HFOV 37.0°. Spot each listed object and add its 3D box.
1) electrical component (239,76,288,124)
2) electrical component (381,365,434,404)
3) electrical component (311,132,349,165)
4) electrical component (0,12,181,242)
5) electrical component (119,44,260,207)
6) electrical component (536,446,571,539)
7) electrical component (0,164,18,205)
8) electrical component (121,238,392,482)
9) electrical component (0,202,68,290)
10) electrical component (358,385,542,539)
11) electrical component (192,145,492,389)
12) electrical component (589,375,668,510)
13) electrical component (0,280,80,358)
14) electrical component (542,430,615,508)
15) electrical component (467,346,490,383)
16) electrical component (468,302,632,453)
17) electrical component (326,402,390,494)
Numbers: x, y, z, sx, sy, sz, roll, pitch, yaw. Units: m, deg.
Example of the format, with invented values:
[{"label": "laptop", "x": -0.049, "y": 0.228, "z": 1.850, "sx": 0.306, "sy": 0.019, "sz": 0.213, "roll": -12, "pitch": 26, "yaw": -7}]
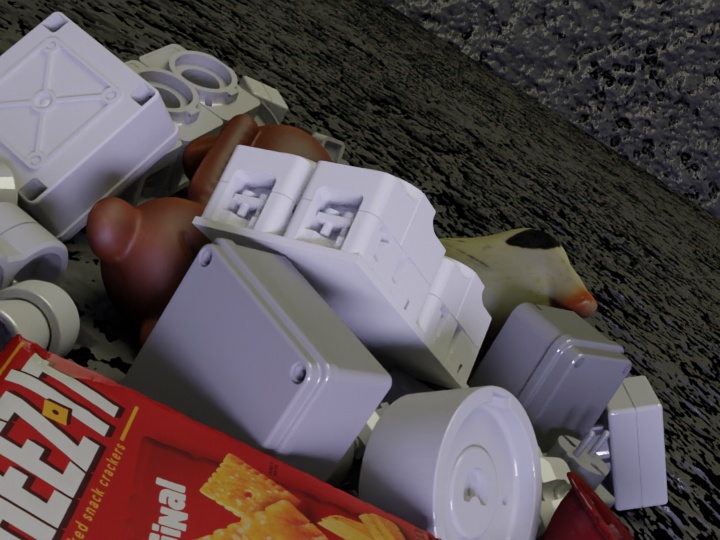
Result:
[{"label": "electrical component", "x": -0.120, "y": -0.148, "z": 1.015, "sx": 0.077, "sy": 0.065, "sz": 0.047, "roll": 20, "pitch": 22, "yaw": -29}, {"label": "electrical component", "x": 0.038, "y": 0.103, "z": 0.658, "sx": 0.077, "sy": 0.044, "sz": 0.079, "roll": 33, "pitch": 19, "yaw": 4}, {"label": "electrical component", "x": -0.050, "y": -0.085, "z": 0.960, "sx": 0.058, "sy": 0.078, "sz": 0.057, "roll": 14, "pitch": 7, "yaw": -41}, {"label": "electrical component", "x": -0.192, "y": -0.092, "z": 0.689, "sx": 0.109, "sy": 0.109, "sz": 0.056, "roll": 39, "pitch": -16, "yaw": 22}, {"label": "electrical component", "x": -0.155, "y": -0.110, "z": 0.804, "sx": 0.089, "sy": 0.061, "sz": 0.150, "roll": 36, "pitch": 38, "yaw": 11}, {"label": "electrical component", "x": 0.090, "y": 0.138, "z": 0.624, "sx": 0.057, "sy": 0.058, "sz": 0.078, "roll": 12, "pitch": 48, "yaw": -42}, {"label": "electrical component", "x": -0.236, "y": -0.042, "z": 0.614, "sx": 0.065, "sy": 0.044, "sz": 0.044, "roll": 3, "pitch": 33, "yaw": -46}, {"label": "electrical component", "x": -0.056, "y": 0.059, "z": 0.528, "sx": 0.056, "sy": 0.108, "sz": 0.108, "roll": 14, "pitch": 25, "yaw": -47}, {"label": "electrical component", "x": -0.218, "y": -0.009, "z": 0.537, "sx": 0.074, "sy": 0.052, "sz": 0.138, "roll": 37, "pitch": 20, "yaw": 16}, {"label": "electrical component", "x": 0.042, "y": 0.113, "z": 0.556, "sx": 0.060, "sy": 0.108, "sz": 0.108, "roll": -4, "pitch": -5, "yaw": 37}, {"label": "electrical component", "x": 0.000, "y": 0.000, "z": 0.639, "sx": 0.105, "sy": 0.060, "sz": 0.186, "roll": 14, "pitch": -20, "yaw": 30}, {"label": "electrical component", "x": 0.178, "y": 0.128, "z": 0.780, "sx": 0.076, "sy": 0.083, "sz": 0.047, "roll": -9, "pitch": 22, "yaw": 3}, {"label": "electrical component", "x": -0.169, "y": 0.031, "z": 0.525, "sx": 0.045, "sy": 0.045, "sz": 0.055, "roll": 33, "pitch": 18, "yaw": 5}, {"label": "electrical component", "x": 0.131, "y": 0.131, "z": 0.681, "sx": 0.066, "sy": 0.076, "sz": 0.047, "roll": 10, "pitch": 28, "yaw": -48}, {"label": "electrical component", "x": 0.114, "y": 0.068, "z": 0.845, "sx": 0.078, "sy": 0.057, "sz": 0.058, "roll": 19, "pitch": 22, "yaw": -32}, {"label": "electrical component", "x": 0.119, "y": 0.086, "z": 0.722, "sx": 0.078, "sy": 0.113, "sz": 0.057, "roll": 11, "pitch": 25, "yaw": -46}, {"label": "electrical component", "x": -0.018, "y": 0.090, "z": 0.585, "sx": 0.078, "sy": 0.058, "sz": 0.057, "roll": 52, "pitch": 26, "yaw": 19}]
